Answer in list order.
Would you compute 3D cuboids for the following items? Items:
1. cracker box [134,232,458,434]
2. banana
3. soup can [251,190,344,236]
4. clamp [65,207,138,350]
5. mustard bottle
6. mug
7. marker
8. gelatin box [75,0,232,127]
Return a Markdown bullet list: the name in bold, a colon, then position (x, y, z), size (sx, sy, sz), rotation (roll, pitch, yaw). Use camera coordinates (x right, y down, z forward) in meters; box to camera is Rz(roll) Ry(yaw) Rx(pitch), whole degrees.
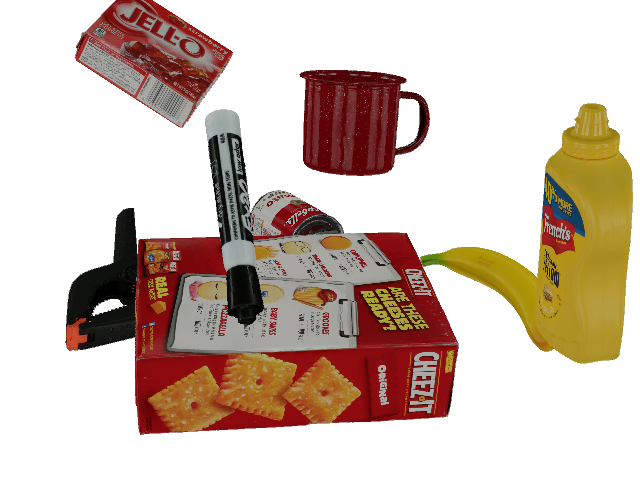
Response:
- **cracker box**: position (-0.026, 0.062, 0.774), size (0.213, 0.072, 0.164), rotation (-1, 28, -9)
- **banana**: position (0.184, 0.050, 1.063), size (0.069, 0.037, 0.198), rotation (-33, 37, -16)
- **soup can**: position (-0.027, -0.010, 1.179), size (0.068, 0.068, 0.102), rotation (0, 18, -31)
- **clamp**: position (-0.182, 0.038, 1.028), size (0.165, 0.036, 0.209), rotation (26, 36, 24)
- **mustard bottle**: position (0.199, -0.010, 0.806), size (0.058, 0.192, 0.096), rotation (-6, 26, -7)
- **mug**: position (0.038, -0.103, 0.936), size (0.117, 0.081, 0.093), rotation (0, 15, -11)
- **marker**: position (-0.045, -0.013, 0.562), size (0.020, 0.121, 0.020), rotation (-8, -25, -4)
- **gelatin box**: position (-0.115, -0.129, 0.742), size (0.089, 0.073, 0.030), rotation (33, -49, -7)
